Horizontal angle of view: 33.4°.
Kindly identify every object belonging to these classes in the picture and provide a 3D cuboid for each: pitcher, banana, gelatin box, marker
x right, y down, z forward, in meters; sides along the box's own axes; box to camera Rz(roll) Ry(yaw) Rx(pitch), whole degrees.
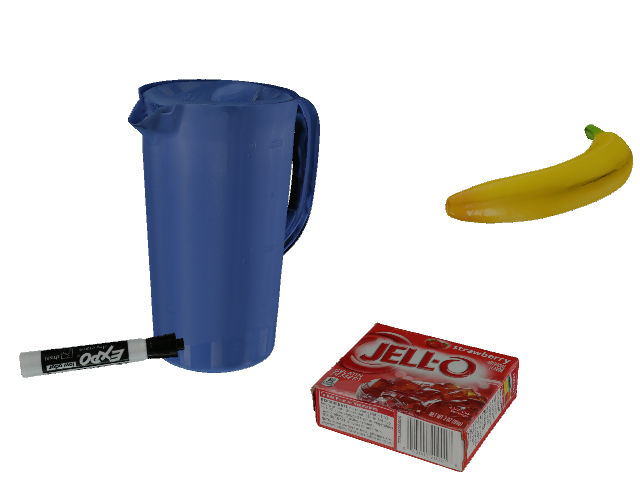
[{"bbox_3d":[-0.081,-0.017,0.926,0.149,0.243,0.145,3,17,2],"label":"pitcher"},{"bbox_3d":[0.178,-0.045,0.796,0.197,0.037,0.070,-24,23,-39],"label":"banana"},{"bbox_3d":[0.051,0.080,0.571,0.089,0.030,0.073,13,31,29],"label":"gelatin box"},{"bbox_3d":[-0.163,0.085,0.801,0.121,0.020,0.020,-7,1,-9],"label":"marker"}]
